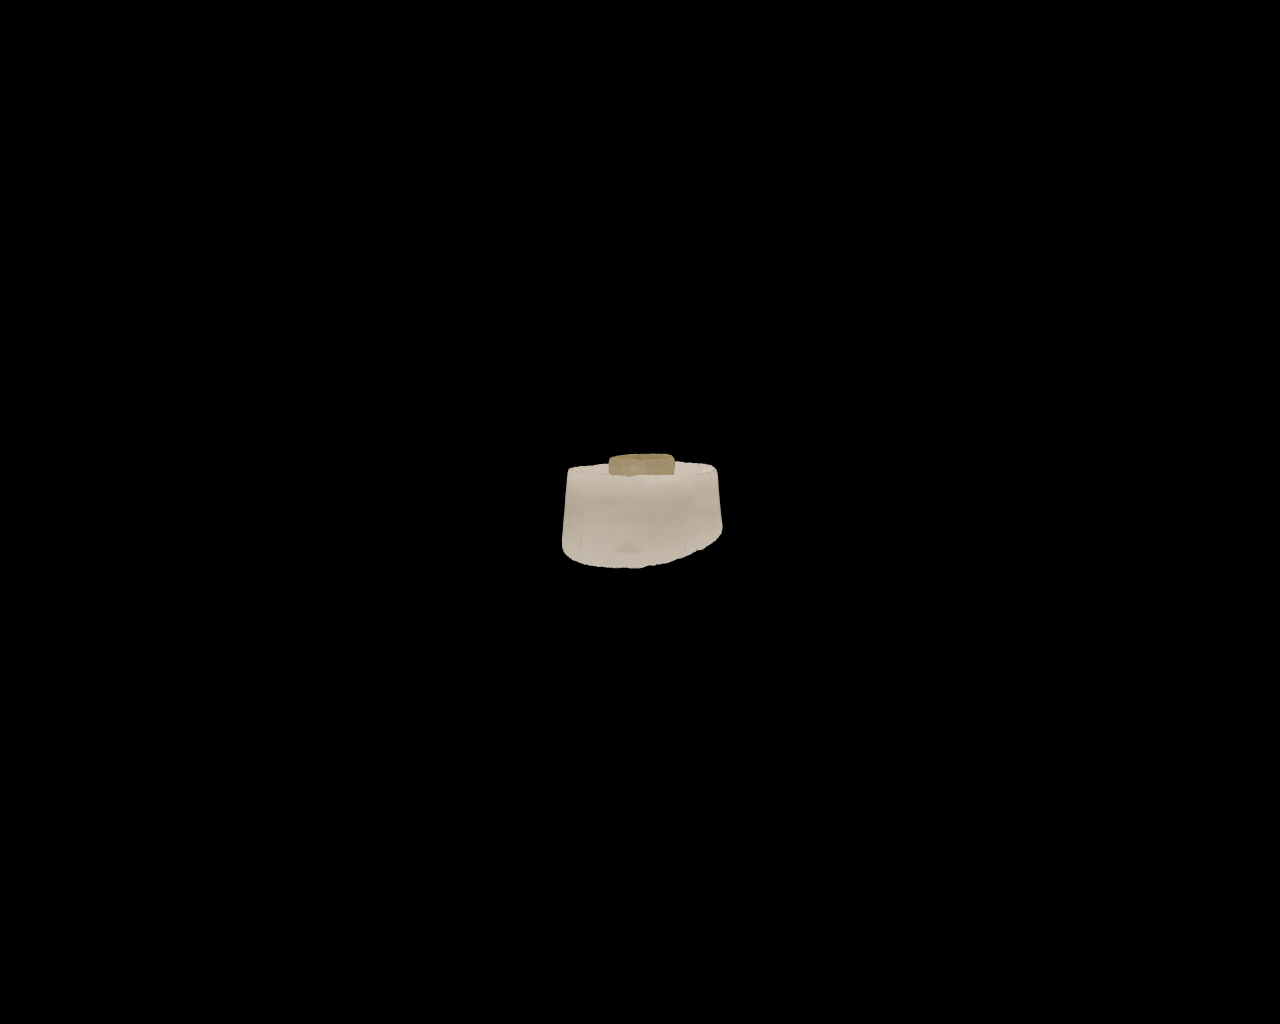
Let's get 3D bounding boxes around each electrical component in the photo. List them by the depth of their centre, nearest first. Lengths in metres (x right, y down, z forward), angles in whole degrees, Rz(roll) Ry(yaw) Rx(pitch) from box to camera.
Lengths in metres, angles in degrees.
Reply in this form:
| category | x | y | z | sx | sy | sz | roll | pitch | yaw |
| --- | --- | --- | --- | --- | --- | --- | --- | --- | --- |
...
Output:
| category | x | y | z | sx | sy | sz | roll | pitch | yaw |
| --- | --- | --- | --- | --- | --- | --- | --- | --- | --- |
| electrical component | 0.001 | -0.003 | 0.650 | 0.099 | 0.064 | 0.099 | 0 | 8 | 0 |
